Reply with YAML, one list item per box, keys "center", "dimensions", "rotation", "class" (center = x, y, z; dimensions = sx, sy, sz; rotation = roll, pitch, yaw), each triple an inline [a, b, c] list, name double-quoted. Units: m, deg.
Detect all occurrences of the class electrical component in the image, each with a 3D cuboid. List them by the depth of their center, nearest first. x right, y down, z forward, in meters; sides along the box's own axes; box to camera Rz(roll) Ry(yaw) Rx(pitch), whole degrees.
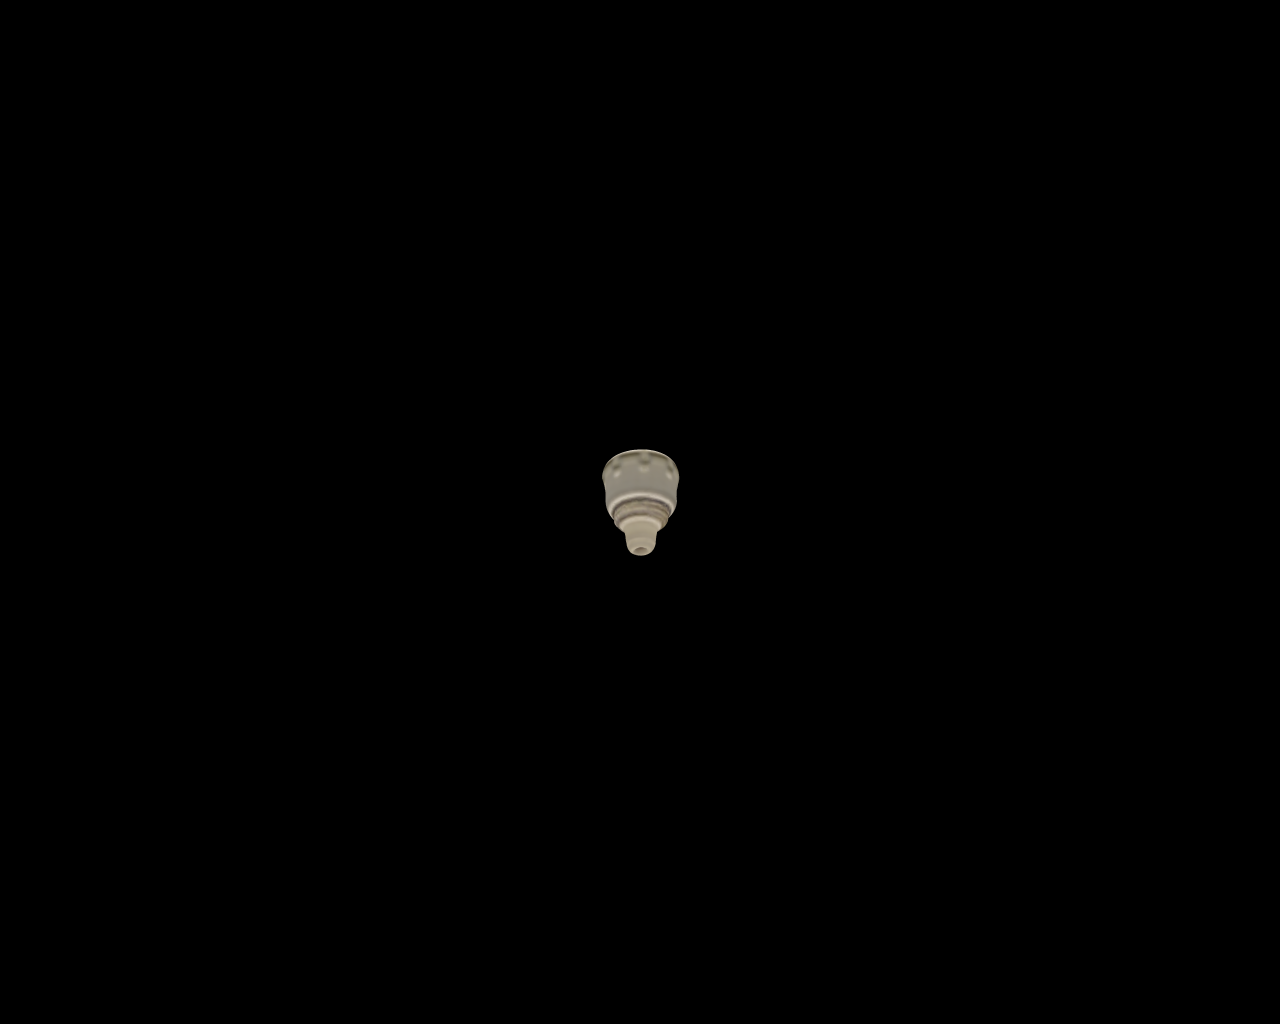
- center: [0.001, -0.003, 0.650]
  dimensions: [0.048, 0.062, 0.048]
  rotation: [0, -29, 0]
  class: "electrical component"
